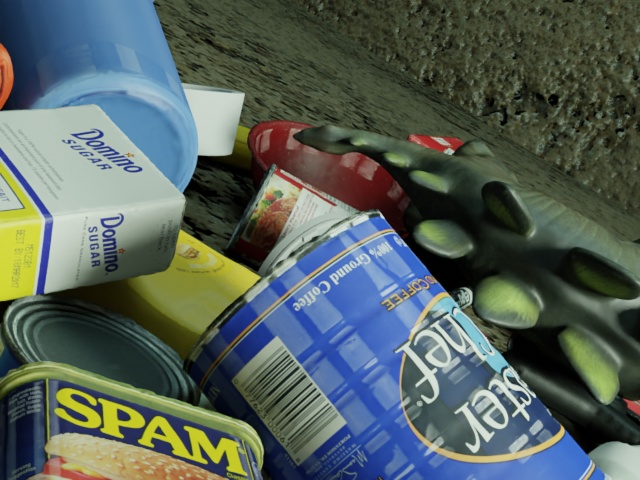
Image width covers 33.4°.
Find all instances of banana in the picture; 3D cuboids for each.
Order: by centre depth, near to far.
[{"bbox_3d":[-0.090,-0.088,0.947,0.070,0.037,0.197,18,3,38],"label":"banana"}]

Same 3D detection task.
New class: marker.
[{"bbox_3d":[0.113,0.051,0.892,0.020,0.020,0.121,34,15,16],"label":"marker"}]

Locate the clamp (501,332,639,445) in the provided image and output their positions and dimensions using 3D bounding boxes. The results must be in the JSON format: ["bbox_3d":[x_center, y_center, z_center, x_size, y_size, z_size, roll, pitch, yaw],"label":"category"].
[{"bbox_3d":[0.196,0.124,0.765,0.172,0.039,0.120,35,16,19],"label":"clamp"}]

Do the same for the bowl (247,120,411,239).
[{"bbox_3d":[0.006,-0.033,0.864,0.162,0.055,0.162,22,26,-11],"label":"bowl"}]

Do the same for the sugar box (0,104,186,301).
[{"bbox_3d":[-0.154,-0.013,0.434,0.175,0.048,0.093,-7,37,-37],"label":"sugar box"}]

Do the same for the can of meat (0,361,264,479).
[{"bbox_3d":[-0.061,0.094,0.338,0.102,0.057,0.084,23,19,-24],"label":"can of meat"}]

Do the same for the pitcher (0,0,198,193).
[{"bbox_3d":[-0.166,-0.109,0.680,0.144,0.149,0.243,28,21,-36],"label":"pitcher"}]

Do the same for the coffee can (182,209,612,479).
[{"bbox_3d":[0.029,0.073,0.415,0.140,0.103,0.102,50,19,12],"label":"coffee can"}]

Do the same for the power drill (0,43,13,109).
[{"bbox_3d":[-0.270,-0.091,0.509,0.184,0.057,0.187,12,15,15],"label":"power drill"}]

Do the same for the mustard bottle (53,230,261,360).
[{"bbox_3d":[-0.121,-0.001,0.536,0.192,0.058,0.096,32,20,9],"label":"mustard bottle"}]

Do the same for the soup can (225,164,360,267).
[{"bbox_3d":[-0.005,0.001,0.735,0.102,0.068,0.068,28,14,-6],"label":"soup can"}]

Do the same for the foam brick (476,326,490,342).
[{"bbox_3d":[0.044,0.068,0.582,0.053,0.078,0.051,40,16,33],"label":"foam brick"}]

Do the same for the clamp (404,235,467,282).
[{"bbox_3d":[0.041,-0.024,0.970,0.210,0.036,0.164,38,16,17],"label":"clamp"}]

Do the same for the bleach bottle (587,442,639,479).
[{"bbox_3d":[0.232,0.168,0.645,0.250,0.068,0.103,13,22,-42],"label":"bleach bottle"}]

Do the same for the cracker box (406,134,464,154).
[{"bbox_3d":[0.167,-0.006,0.984,0.214,0.072,0.164,40,17,14],"label":"cracker box"}]

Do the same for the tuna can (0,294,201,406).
[{"bbox_3d":[-0.094,0.059,0.433,0.086,0.034,0.086,28,14,-8],"label":"tuna can"}]

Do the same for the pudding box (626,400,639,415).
[{"bbox_3d":[0.241,0.115,0.886,0.090,0.039,0.113,34,17,13],"label":"pudding box"}]
